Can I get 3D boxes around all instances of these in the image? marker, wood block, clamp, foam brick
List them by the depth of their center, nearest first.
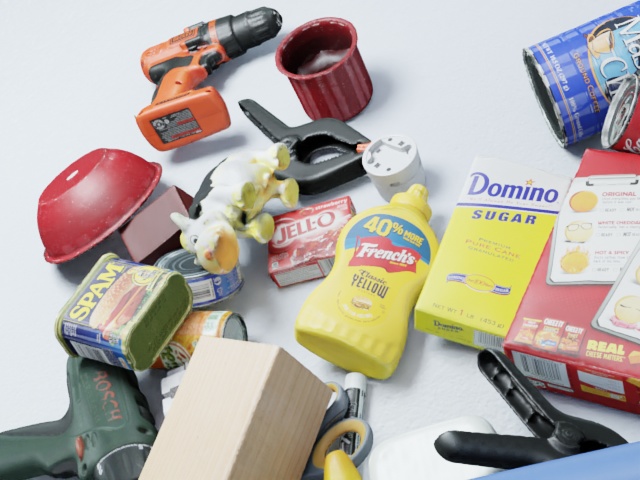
[{"bbox_3d":[0.175,0.147,0.798,0.171,0.039,0.120,24,45,2],"label":"clamp"},{"bbox_3d":[-0.078,0.190,0.849,0.091,0.090,0.206,3,61,37],"label":"wood block"},{"bbox_3d":[0.025,0.168,0.899,0.020,0.020,0.121,-8,50,19],"label":"marker"},{"bbox_3d":[-0.154,-0.007,1.090,0.078,0.051,0.053,-37,57,11],"label":"foam brick"},{"bbox_3d":[-0.031,-0.096,1.132,0.210,0.036,0.164,-4,52,27],"label":"clamp"}]

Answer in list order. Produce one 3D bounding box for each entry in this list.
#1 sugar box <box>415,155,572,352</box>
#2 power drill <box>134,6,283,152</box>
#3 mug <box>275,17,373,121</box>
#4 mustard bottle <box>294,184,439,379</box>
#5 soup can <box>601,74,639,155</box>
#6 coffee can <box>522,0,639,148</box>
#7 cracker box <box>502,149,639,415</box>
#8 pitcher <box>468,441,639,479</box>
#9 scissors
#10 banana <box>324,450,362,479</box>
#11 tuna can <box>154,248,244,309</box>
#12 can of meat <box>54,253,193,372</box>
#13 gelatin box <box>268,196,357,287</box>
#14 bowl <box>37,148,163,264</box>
[{"bbox_3d":[0.154,0.010,0.940,0.093,0.048,0.176,16,62,15],"label":"sugar box"},{"bbox_3d":[-0.132,-0.190,1.226,0.185,0.057,0.187,-19,36,18],"label":"power drill"},{"bbox_3d":[0.002,-0.186,1.159,0.093,0.081,0.117,-37,47,-7],"label":"mug"},{"bbox_3d":[0.057,0.026,0.970,0.096,0.058,0.191,22,60,11],"label":"mustard bottle"},{"bbox_3d":[0.306,-0.096,0.927,0.102,0.069,0.068,19,57,-2],"label":"soup can"},{"bbox_3d":[0.274,-0.160,0.999,0.140,0.102,0.103,-22,47,7],"label":"coffee can"},{"bbox_3d":[0.265,0.034,0.864,0.164,0.072,0.213,11,57,31],"label":"cracker box"},{"bbox_3d":[0.165,0.211,0.679,0.242,0.145,0.149,-7,46,-9],"label":"pitcher"},{"bbox_3d":[-0.027,0.208,0.877,0.096,0.016,0.201,17,67,45],"label":"scissors"},{"bbox_3d":[0.010,0.259,0.803,0.037,0.069,0.197,-40,25,57],"label":"banana"},{"bbox_3d":[-0.119,0.034,1.041,0.086,0.034,0.086,-9,22,3],"label":"tuna can"},{"bbox_3d":[-0.177,0.067,0.972,0.084,0.057,0.102,11,51,30],"label":"can of meat"},{"bbox_3d":[-0.007,0.001,1.044,0.089,0.030,0.073,-14,48,13],"label":"gelatin box"},{"bbox_3d":[-0.248,-0.049,1.141,0.162,0.055,0.162,-30,25,16],"label":"bowl"}]
